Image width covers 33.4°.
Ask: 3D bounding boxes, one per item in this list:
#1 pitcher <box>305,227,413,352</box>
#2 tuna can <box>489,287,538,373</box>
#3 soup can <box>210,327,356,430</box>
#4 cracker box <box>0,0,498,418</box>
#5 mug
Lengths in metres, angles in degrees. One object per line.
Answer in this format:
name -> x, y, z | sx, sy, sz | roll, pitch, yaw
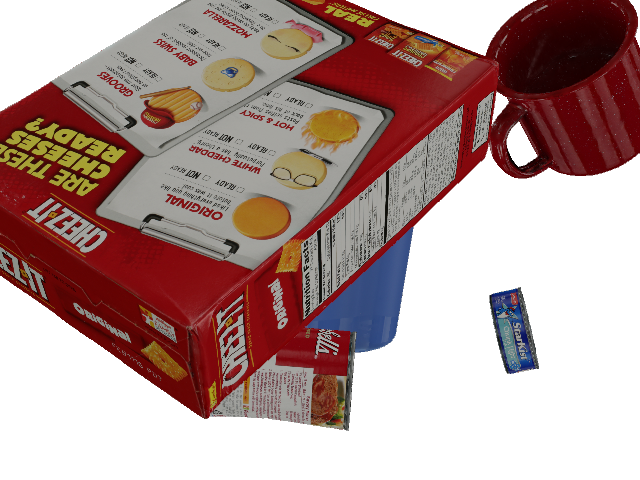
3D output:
pitcher -> 0.019, -0.022, 1.009 | 0.149, 0.243, 0.144 | 11, 17, 21
tuna can -> 0.199, 0.093, 1.098 | 0.034, 0.086, 0.086 | -13, -3, 11
soup can -> -0.028, 0.092, 0.734 | 0.102, 0.068, 0.068 | 5, 0, 3
cracker box -> -0.043, -0.038, 0.510 | 0.164, 0.072, 0.213 | 29, 53, 28
mug -> 0.150, -0.085, 0.654 | 0.093, 0.117, 0.081 | 33, -14, 48
